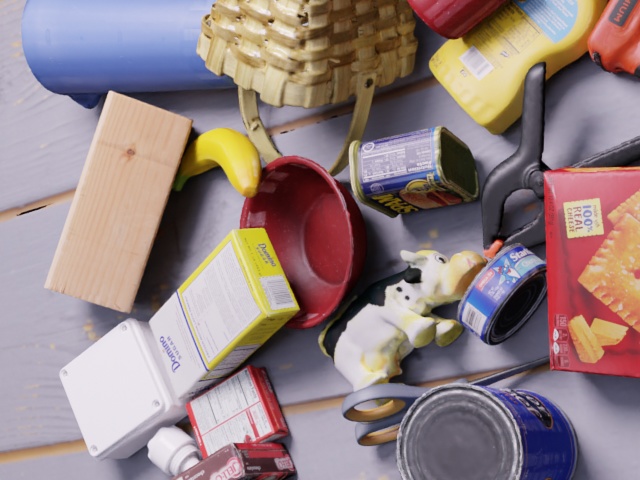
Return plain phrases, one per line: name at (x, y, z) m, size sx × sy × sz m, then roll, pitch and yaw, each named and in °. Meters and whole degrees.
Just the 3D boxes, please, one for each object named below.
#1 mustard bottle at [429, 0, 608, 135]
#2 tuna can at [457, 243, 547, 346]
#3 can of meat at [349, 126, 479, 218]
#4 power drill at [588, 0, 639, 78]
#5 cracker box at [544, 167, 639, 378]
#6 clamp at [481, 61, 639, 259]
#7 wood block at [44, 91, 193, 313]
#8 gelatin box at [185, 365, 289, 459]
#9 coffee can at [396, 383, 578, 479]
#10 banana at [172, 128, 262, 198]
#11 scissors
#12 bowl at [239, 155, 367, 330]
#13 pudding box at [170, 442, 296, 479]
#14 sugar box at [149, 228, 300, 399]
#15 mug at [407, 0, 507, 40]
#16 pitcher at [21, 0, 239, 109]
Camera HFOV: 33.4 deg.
mustard bottle at (0.192, -0.189, 0.935) m, size 0.192 × 0.058 × 0.096 m, roll -44°, pitch 55°, yaw 16°
tuna can at (0.156, 0.047, 0.897) m, size 0.034 × 0.086 × 0.086 m, roll 41°, pitch 102°, yaw 28°
can of meat at (0.086, -0.060, 0.949) m, size 0.084 × 0.102 × 0.057 m, roll -10°, pitch 75°, yaw 26°
power drill at (0.327, -0.166, 0.853) m, size 0.188 × 0.057 × 0.184 m, roll 35°, pitch 99°, yaw 30°
cracker box at (0.283, 0.025, 0.815) m, size 0.214 × 0.072 × 0.164 m, roll 2°, pitch 98°, yaw 30°
clamp at (0.200, -0.052, 0.907) m, size 0.120 × 0.039 × 0.172 m, roll 28°, pitch 111°, yaw 16°
wood block at (-0.207, -0.039, 1.101) m, size 0.090 × 0.090 × 0.206 m, roll 19°, pitch 91°, yaw -12°
gelatin box at (-0.081, 0.175, 1.044) m, size 0.089 × 0.030 × 0.073 m, roll -33°, pitch 65°, yaw 21°
coffee can at (0.137, 0.168, 0.854) m, size 0.103 × 0.140 × 0.103 m, roll -6°, pitch 78°, yaw 29°
banana at (-0.096, -0.078, 1.057) m, size 0.198 × 0.037 × 0.069 m, roll 8°, pitch 88°, yaw 64°
scissors at (0.103, 0.126, 0.915) m, size 0.202 × 0.096 × 0.016 m, roll -33°, pitch 47°, yaw 24°
bowl at (-0.007, 0.001, 1.000) m, size 0.162 × 0.055 × 0.162 m, roll 4°, pitch 96°, yaw 48°
pudding box at (-0.092, 0.230, 1.005) m, size 0.114 × 0.089 × 0.039 m, roll -33°, pitch 65°, yaw 22°
sugar box at (-0.096, 0.074, 1.030) m, size 0.176 × 0.048 × 0.093 m, roll -45°, pitch 60°, yaw 43°
mug at (0.113, -0.230, 0.908) m, size 0.082 × 0.117 × 0.093 m, roll -38°, pitch 49°, yaw 29°
pitcher at (-0.182, -0.225, 1.113) m, size 0.243 × 0.149 × 0.145 m, roll 5°, pitch 70°, yaw 27°
